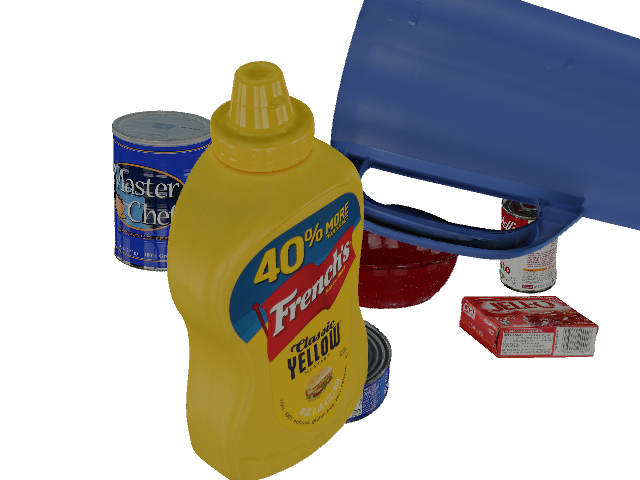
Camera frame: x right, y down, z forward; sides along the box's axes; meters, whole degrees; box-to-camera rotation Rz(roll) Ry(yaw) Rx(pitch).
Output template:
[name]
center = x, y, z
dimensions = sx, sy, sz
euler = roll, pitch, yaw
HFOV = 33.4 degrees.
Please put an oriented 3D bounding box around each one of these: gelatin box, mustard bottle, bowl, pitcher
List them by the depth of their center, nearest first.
[mustard bottle]
center = -0.021, 0.011, 0.460
dimensions = 0.058, 0.192, 0.096
euler = 30, 48, 35
[pitcher]
center = 0.131, -0.073, 0.666
dimensions = 0.243, 0.149, 0.144
euler = 17, 31, 7
[gelatin box]
center = 0.167, 0.068, 0.866
dimensions = 0.089, 0.030, 0.073
euler = 1, 15, -16
[bowl]
center = 0.068, 0.031, 1.090
dimensions = 0.162, 0.055, 0.162
euler = -3, 13, 0

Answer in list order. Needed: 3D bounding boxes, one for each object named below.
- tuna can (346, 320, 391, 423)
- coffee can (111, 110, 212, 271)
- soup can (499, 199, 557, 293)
[tuna can]
center = 0.006, 0.089, 0.745
dimensions = 0.086, 0.034, 0.086
euler = 1, 32, -1
[coffee can]
center = -0.162, -0.053, 1.100
dimensions = 0.103, 0.140, 0.103
euler = 3, 23, -1
[soup can]
center = 0.242, 0.001, 1.233
dimensions = 0.068, 0.102, 0.068
euler = -3, 30, 1
